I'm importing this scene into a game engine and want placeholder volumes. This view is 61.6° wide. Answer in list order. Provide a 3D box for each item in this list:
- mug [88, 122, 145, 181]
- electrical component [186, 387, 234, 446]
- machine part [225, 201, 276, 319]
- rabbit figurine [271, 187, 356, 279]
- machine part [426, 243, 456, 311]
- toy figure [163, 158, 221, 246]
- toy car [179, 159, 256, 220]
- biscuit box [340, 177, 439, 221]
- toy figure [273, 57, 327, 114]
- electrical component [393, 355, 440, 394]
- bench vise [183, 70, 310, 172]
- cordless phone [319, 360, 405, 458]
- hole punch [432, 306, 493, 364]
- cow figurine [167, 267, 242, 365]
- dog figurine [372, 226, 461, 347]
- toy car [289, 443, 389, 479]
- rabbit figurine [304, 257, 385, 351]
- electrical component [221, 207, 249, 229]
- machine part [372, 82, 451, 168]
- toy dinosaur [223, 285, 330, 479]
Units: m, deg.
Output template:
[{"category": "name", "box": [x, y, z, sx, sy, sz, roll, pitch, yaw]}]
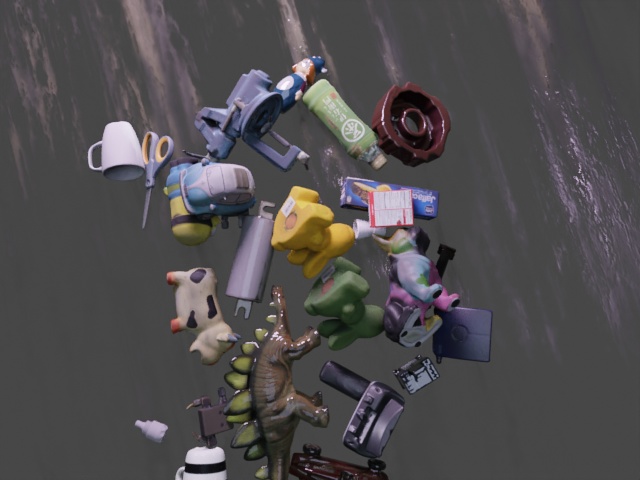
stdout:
[{"category": "mug", "box": [-0.416, -0.181, 1.097, 0.110, 0.080, 0.107, -10, 74, 2]}, {"category": "electrical component", "box": [-0.217, 0.352, 1.066, 0.078, 0.045, 0.102, -13, 87, -35]}, {"category": "machine part", "box": [-0.136, 0.038, 1.091, 0.079, 0.079, 0.243, 13, 83, -4]}, {"category": "rabbit figurine", "box": [-0.002, -0.003, 1.083, 0.173, 0.122, 0.162, 17, 103, -40]}, {"category": "machine part", "box": [0.245, 0.078, 1.127, 0.039, 0.084, 0.139, 18, 72, 20]}, {"category": "toy figure", "box": [-0.269, -0.076, 1.087, 0.089, 0.082, 0.180, -11, 86, -37]}, {"category": "toy car", "box": [-0.183, -0.102, 1.046, 0.161, 0.103, 0.109, -2, 78, -39]}, {"category": "biscuit box", "box": [0.147, -0.086, 1.138, 0.203, 0.063, 0.059, 7, 85, -4]}, {"category": "toy figure", "box": [-0.045, -0.339, 1.152, 0.064, 0.058, 0.154, 38, 83, 6]}, {"category": "electrical component", "box": [0.197, 0.268, 1.073, 0.075, 0.119, 0.047, -30, 87, -10]}, {"category": "bench vise", "box": [-0.132, -0.210, 1.085, 0.241, 0.129, 0.223, 38, 94, 10]}, {"category": "cordless phone", "box": [0.066, 0.338, 1.084, 0.184, 0.088, 0.146, 27, 81, 10]}, {"category": "hole punch", "box": [0.295, 0.192, 1.108, 0.116, 0.092, 0.142, 5, 86, -1]}, {"category": "cow figurine", "box": [-0.229, 0.151, 1.069, 0.127, 0.085, 0.195, -8, 83, 0]}, {"category": "dog figurine", "box": [0.165, 0.078, 1.065, 0.108, 0.219, 0.191, 22, 114, -39]}, {"category": "toy car", "box": [0.040, 0.469, 1.070, 0.202, 0.053, 0.089, 16, 85, -4]}, {"category": "rabbit figurine", "box": [0.064, 0.148, 1.076, 0.170, 0.121, 0.159, 41, 91, -22]}, {"category": "electrical component", "box": [-0.182, -0.070, 1.127, 0.063, 0.021, 0.094, -2, 84, -5]}, {"category": "machine part", "box": [0.192, -0.242, 1.136, 0.179, 0.056, 0.179, 7, 73, -25]}, {"category": "toy dinosaur", "box": [-0.086, 0.320, 1.044, 0.199, 0.105, 0.471, -4, 77, -7]}]
